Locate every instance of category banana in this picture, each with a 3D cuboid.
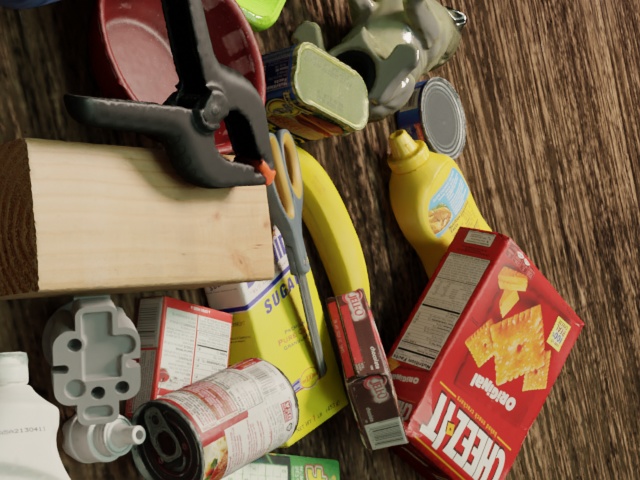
[{"bbox_3d":[-0.001,-0.013,0.917,0.197,0.037,0.069,60,39,-27],"label":"banana"}]

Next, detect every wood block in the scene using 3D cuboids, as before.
[{"bbox_3d":[-0.133,-0.010,0.704,0.205,0.091,0.090,-1,83,-52],"label":"wood block"}]

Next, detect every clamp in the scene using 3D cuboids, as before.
[{"bbox_3d":[-0.077,-0.095,0.669,0.171,0.039,0.120,36,79,-53],"label":"clamp"}]

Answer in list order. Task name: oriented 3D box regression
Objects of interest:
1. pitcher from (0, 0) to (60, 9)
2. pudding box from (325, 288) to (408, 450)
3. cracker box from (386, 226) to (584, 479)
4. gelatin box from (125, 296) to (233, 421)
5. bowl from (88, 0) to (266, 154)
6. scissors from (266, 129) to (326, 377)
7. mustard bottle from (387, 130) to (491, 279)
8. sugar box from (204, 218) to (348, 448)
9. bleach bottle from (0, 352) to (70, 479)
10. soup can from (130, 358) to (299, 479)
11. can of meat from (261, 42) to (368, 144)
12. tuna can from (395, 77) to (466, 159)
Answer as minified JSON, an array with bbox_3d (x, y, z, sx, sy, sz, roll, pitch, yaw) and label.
[{"bbox_3d":[-0.119,-0.236,0.664,0.149,0.145,0.242,56,41,-4],"label":"pitcher"},{"bbox_3d":[0.039,0.109,0.888,0.113,0.039,0.090,75,1,-48],"label":"pudding box"},{"bbox_3d":[0.148,0.121,1.008,0.164,0.072,0.213,44,68,-37],"label":"cracker box"},{"bbox_3d":[-0.101,0.091,0.774,0.073,0.030,0.089,20,70,-49],"label":"gelatin box"},{"bbox_3d":[-0.113,-0.130,0.773,0.161,0.055,0.162,25,55,-43],"label":"bowl"},{"bbox_3d":[-0.016,0.001,0.838,0.096,0.016,0.202,-77,155,-57],"label":"scissors"},{"bbox_3d":[0.117,-0.027,1.055,0.096,0.058,0.191,-52,123,-37],"label":"mustard bottle"},{"bbox_3d":[-0.038,0.066,0.847,0.093,0.048,0.176,-26,105,-53],"label":"sugar box"},{"bbox_3d":[-0.175,0.193,0.634,0.102,0.068,0.251,5,77,-52],"label":"bleach bottle"},{"bbox_3d":[-0.070,0.126,0.727,0.102,0.069,0.068,-19,98,-50],"label":"soup can"},{"bbox_3d":[-0.021,-0.117,0.876,0.101,0.084,0.057,21,67,-49],"label":"can of meat"},{"bbox_3d":[0.114,-0.121,1.091,0.086,0.034,0.086,15,71,-50],"label":"tuna can"}]
